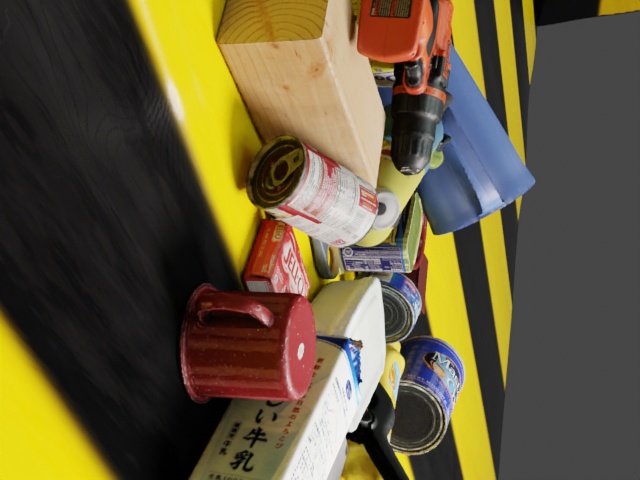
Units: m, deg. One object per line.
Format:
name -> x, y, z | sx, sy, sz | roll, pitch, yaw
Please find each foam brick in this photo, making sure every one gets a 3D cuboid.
foam brick -> 0.111, 0.054, 1.404 | 0.053, 0.051, 0.078 | 55, 39, -61

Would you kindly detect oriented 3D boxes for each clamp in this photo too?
clamp -> 0.049, 0.202, 1.117 | 0.039, 0.120, 0.171 | -57, -171, 39

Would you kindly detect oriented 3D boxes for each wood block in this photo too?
wood block -> -0.009, -0.137, 0.934 | 0.206, 0.090, 0.090 | 65, 30, -54

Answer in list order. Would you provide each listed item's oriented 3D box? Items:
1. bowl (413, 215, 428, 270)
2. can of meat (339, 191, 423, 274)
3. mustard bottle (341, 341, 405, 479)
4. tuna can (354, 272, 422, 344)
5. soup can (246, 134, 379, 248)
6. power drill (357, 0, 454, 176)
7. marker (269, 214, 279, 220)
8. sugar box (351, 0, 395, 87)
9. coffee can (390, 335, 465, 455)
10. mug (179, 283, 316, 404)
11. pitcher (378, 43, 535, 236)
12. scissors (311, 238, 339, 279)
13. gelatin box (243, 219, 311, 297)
bowl -> 0.094, -0.044, 1.337 | 0.162, 0.055, 0.162 | 0, 90, -74
can of meat -> 0.066, -0.010, 1.198 | 0.057, 0.084, 0.102 | 73, 24, -46
mustard bottle -> 0.063, 0.181, 1.234 | 0.096, 0.058, 0.191 | 80, 19, -50
tuna can -> 0.070, 0.076, 1.210 | 0.033, 0.086, 0.086 | -60, 146, -55
soup can -> -0.005, -0.040, 0.923 | 0.102, 0.069, 0.068 | 27, 61, -42
power drill -> 0.080, -0.167, 0.977 | 0.187, 0.057, 0.184 | 43, 53, -72
marker -> -0.032, 0.000, 0.983 | 0.020, 0.020, 0.121 | -72, 156, -45
sugar box -> 0.033, -0.195, 1.066 | 0.176, 0.093, 0.048 | 32, 64, -70
coffee can -> 0.124, 0.196, 1.364 | 0.140, 0.103, 0.103 | -48, 135, -65
mug -> -0.054, 0.073, 0.802 | 0.117, 0.082, 0.093 | 69, 27, -51
pitcher -> 0.136, -0.135, 1.218 | 0.144, 0.149, 0.243 | -36, 100, -40
scissors -> -0.007, 0.001, 1.072 | 0.201, 0.016, 0.096 | -24, 113, -71
gelatin box -> -0.037, 0.036, 0.950 | 0.089, 0.030, 0.073 | 75, 23, -43
